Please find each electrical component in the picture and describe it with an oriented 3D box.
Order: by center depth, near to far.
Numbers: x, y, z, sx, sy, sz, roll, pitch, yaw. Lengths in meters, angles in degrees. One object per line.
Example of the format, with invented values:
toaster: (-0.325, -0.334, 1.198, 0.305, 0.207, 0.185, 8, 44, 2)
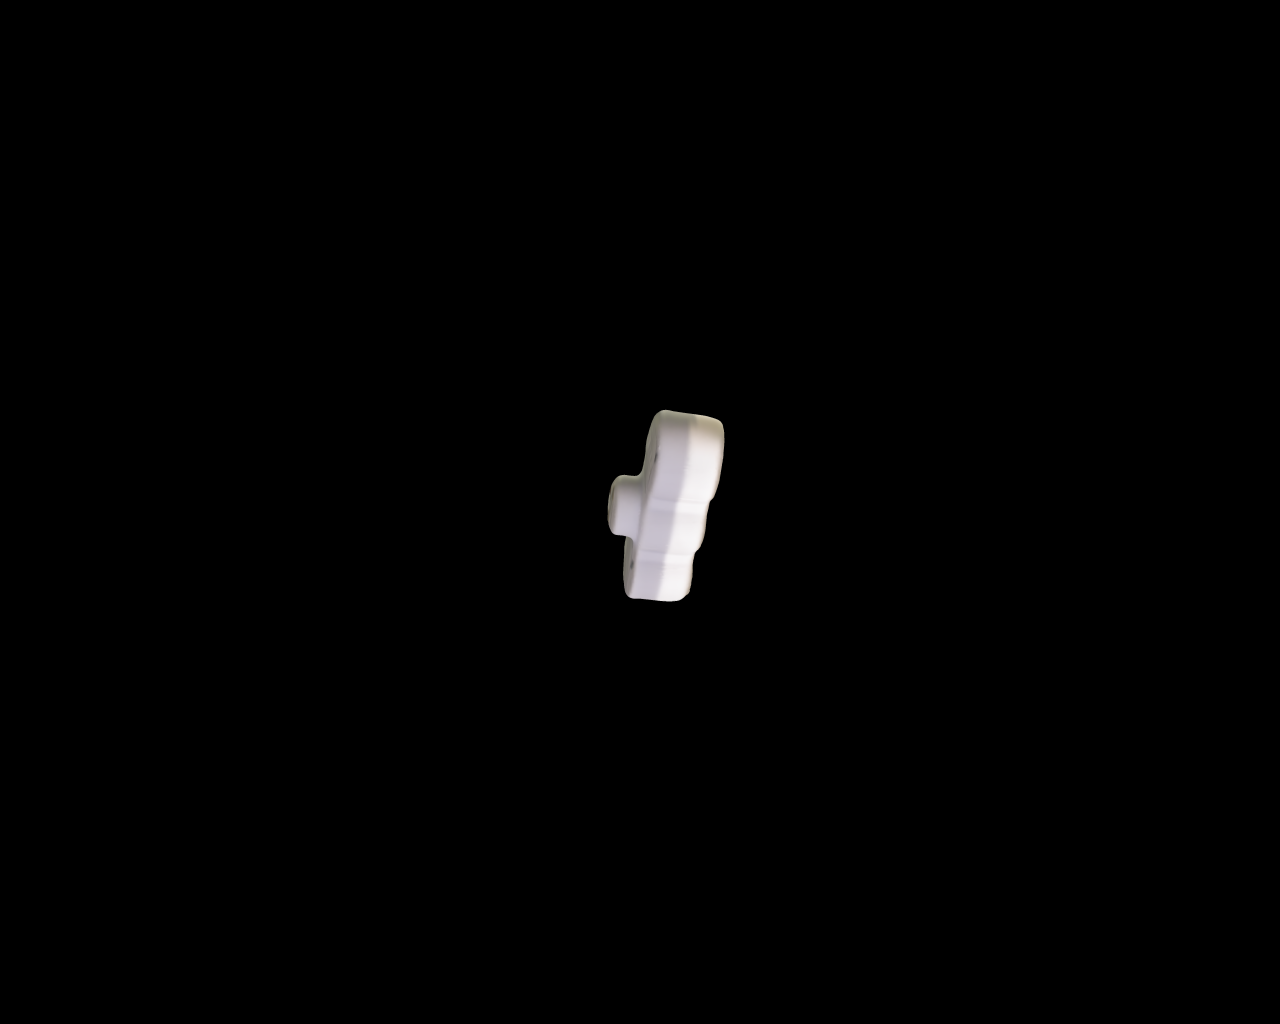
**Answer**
electrical component: (0.001, -0.003, 0.650, 0.074, 0.138, 0.052, 7, 43, -7)
